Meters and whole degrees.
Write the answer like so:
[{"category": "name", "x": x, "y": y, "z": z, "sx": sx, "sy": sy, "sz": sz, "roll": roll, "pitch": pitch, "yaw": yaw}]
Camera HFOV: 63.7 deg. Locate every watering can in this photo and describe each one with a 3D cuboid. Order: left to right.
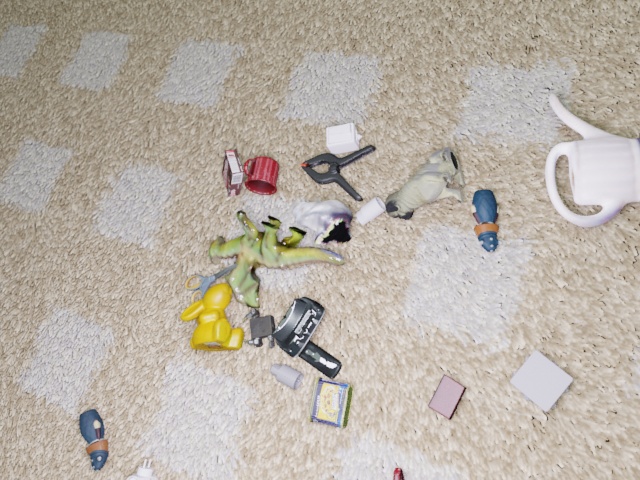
[{"category": "watering can", "x": 0.633, "y": -0.195, "z": 1.174, "sx": 0.224, "sy": 0.102, "sz": 0.353, "roll": -1, "pitch": 70, "yaw": 18}]

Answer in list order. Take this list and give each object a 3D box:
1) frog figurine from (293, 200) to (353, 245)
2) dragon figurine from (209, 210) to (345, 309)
[{"category": "frog figurine", "x": 0.004, "y": -0.068, "z": 1.350, "sx": 0.138, "sy": 0.119, "sz": 0.162, "roll": -21, "pitch": 49, "yaw": -25}, {"category": "dragon figurine", "x": -0.147, "y": 0.067, "z": 1.375, "sx": 0.414, "sy": 0.122, "sz": 0.241, "roll": 27, "pitch": 98, "yaw": 29}]
